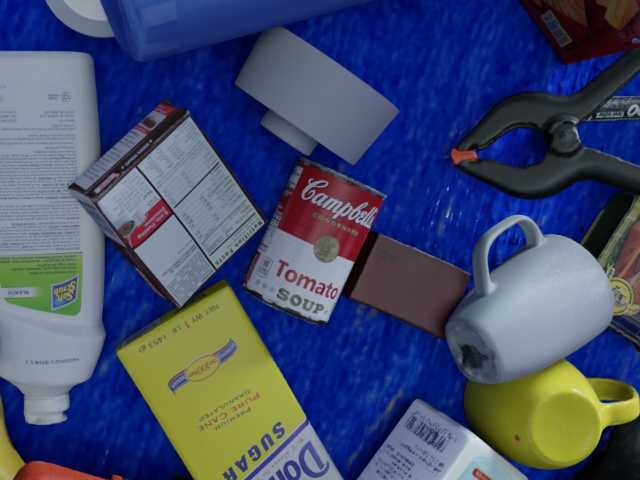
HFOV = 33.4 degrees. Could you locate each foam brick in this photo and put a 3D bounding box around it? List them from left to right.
[{"bbox_3d":[0.060,0.030,0.771,0.078,0.051,0.053,25,90,-11],"label":"foam brick"}]

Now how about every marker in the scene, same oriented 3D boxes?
[{"bbox_3d":[0.245,-0.100,0.806,0.121,0.020,0.020,-2,96,-9],"label":"marker"}]

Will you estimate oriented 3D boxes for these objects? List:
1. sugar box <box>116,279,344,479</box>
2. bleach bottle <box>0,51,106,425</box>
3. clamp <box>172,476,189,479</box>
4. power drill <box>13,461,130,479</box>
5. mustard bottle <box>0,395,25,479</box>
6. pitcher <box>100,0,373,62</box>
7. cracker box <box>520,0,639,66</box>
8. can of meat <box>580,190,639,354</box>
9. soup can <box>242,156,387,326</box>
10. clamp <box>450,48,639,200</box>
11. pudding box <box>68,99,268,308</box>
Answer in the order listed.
[{"bbox_3d":[-0.062,0.127,0.763,0.093,0.048,0.176,-31,98,-5],"label":"sugar box"},{"bbox_3d":[-0.198,0.000,0.722,0.102,0.068,0.251,-1,98,-9],"label":"bleach bottle"},{"bbox_3d":[-0.101,0.296,0.777,0.164,0.036,0.210,-37,101,-1],"label":"clamp"},{"bbox_3d":[-0.147,0.249,0.711,0.184,0.057,0.188,24,95,-23],"label":"power drill"},{"bbox_3d":[-0.238,0.179,0.731,0.096,0.058,0.191,-21,99,7],"label":"mustard bottle"},{"bbox_3d":[-0.025,-0.206,0.664,0.242,0.149,0.145,-21,122,-12],"label":"pitcher"},{"bbox_3d":[0.158,-0.224,0.707,0.072,0.164,0.213,-40,100,-6],"label":"cracker box"},{"bbox_3d":[0.238,0.023,0.798,0.084,0.057,0.102,33,88,-8],"label":"can of meat"},{"bbox_3d":[-0.005,0.001,0.750,0.068,0.068,0.102,24,92,-11],"label":"soup can"},{"bbox_3d":[0.183,-0.064,0.768,0.171,0.039,0.120,-19,77,10],"label":"clamp"},{"bbox_3d":[-0.099,-0.023,0.718,0.090,0.039,0.113,-46,131,-15],"label":"pudding box"}]
